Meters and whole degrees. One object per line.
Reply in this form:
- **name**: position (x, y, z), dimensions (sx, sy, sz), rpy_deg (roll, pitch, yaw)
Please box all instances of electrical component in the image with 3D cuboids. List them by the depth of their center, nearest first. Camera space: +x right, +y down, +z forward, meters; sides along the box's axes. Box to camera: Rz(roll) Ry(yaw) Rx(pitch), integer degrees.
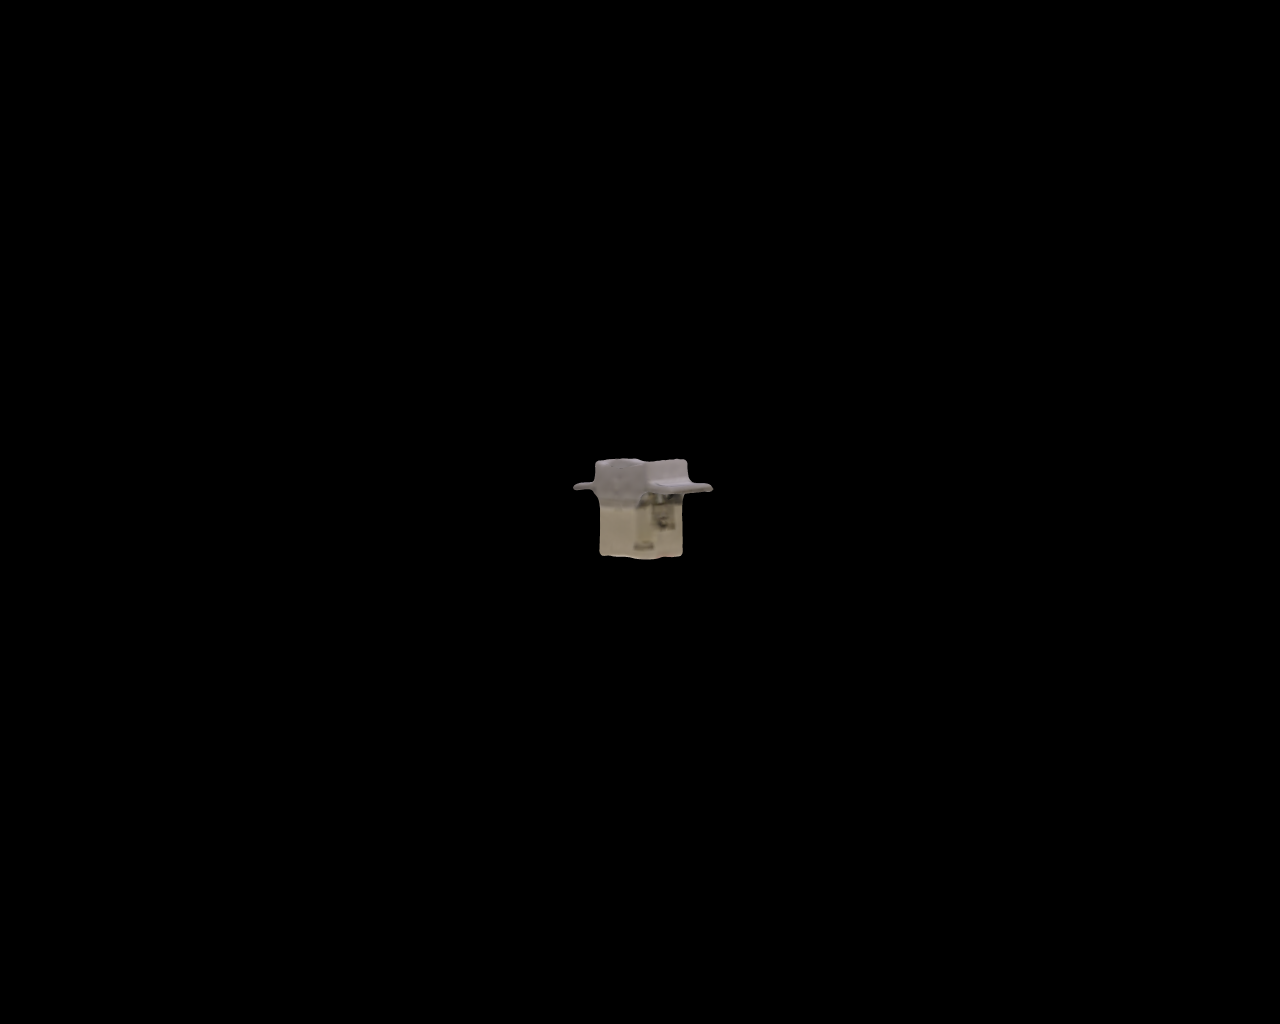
- **electrical component**: position (0.001, -0.003, 0.650), dimensions (0.081, 0.063, 0.042), rpy_deg (4, 6, 43)
